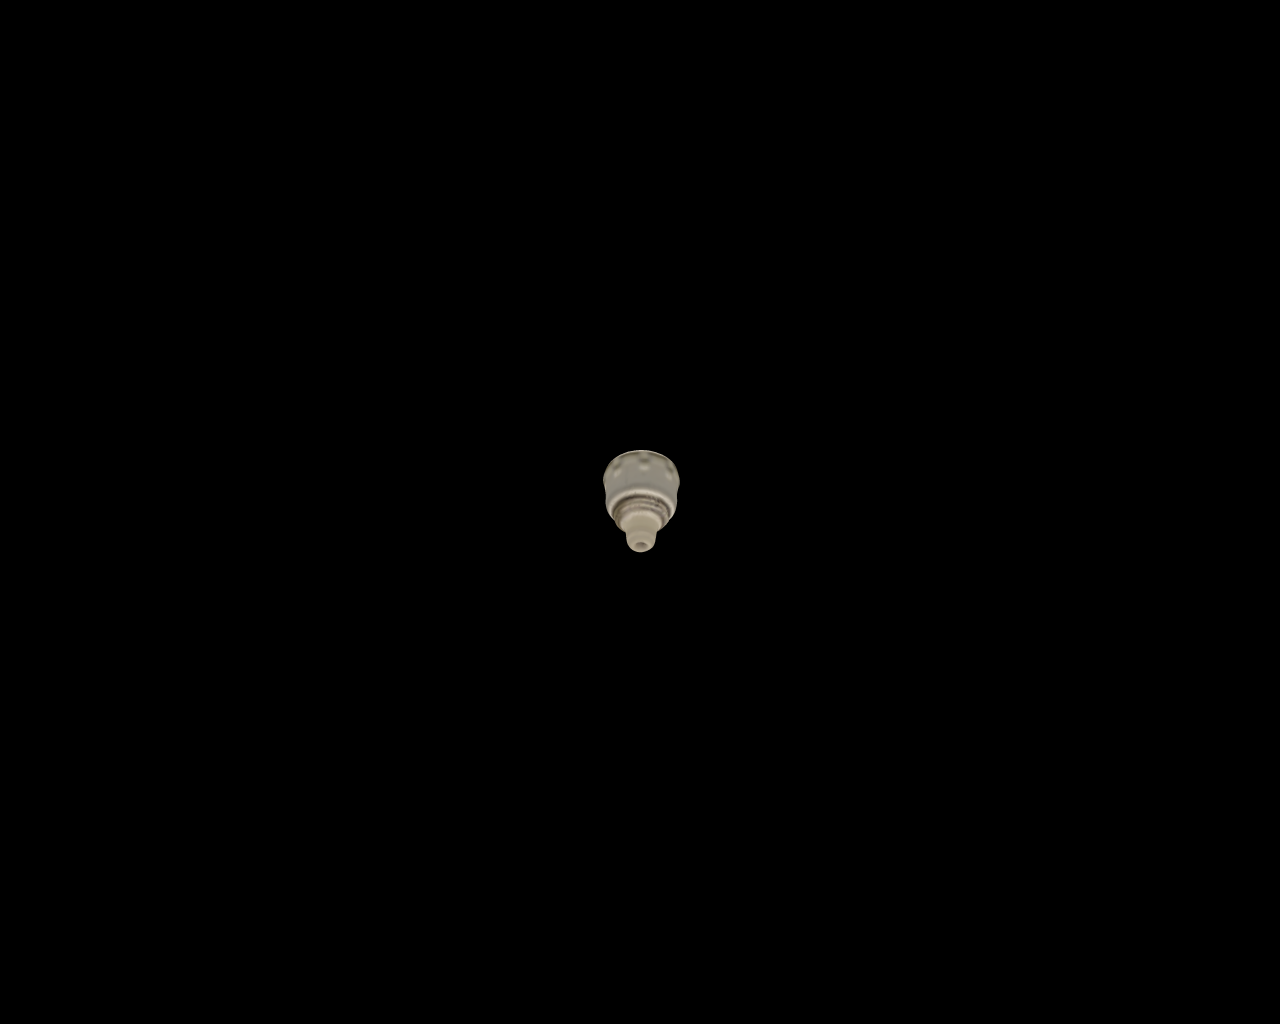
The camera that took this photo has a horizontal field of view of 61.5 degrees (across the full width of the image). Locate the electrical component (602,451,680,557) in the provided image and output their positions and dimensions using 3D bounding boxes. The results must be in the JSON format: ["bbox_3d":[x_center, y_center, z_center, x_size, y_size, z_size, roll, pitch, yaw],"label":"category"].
[{"bbox_3d":[0.001,-0.003,0.650,0.048,0.062,0.048,0,-39,0],"label":"electrical component"}]
